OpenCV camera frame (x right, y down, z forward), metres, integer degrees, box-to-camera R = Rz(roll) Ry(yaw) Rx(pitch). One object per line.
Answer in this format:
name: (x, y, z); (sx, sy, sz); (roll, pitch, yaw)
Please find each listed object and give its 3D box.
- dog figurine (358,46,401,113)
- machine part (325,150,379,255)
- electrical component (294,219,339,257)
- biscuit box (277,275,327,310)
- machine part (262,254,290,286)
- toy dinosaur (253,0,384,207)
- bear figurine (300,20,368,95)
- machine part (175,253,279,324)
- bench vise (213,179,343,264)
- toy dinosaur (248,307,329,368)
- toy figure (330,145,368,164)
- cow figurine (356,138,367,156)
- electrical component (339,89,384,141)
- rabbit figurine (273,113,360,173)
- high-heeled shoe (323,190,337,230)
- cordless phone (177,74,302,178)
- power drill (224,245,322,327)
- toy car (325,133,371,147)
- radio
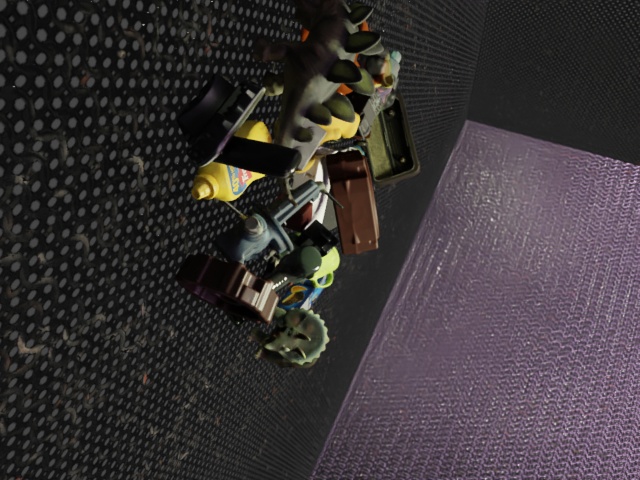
dog figurine: (0.131, -0.373, 1.281); (0.219, 0.109, 0.191); (-71, 169, -58)
machine part: (0.069, -0.085, 1.147); (0.201, 0.087, 0.201); (-94, 175, -73)
electrical component: (-0.002, -0.004, 1.168); (0.048, 0.075, 0.119); (-49, -179, -30)
biscuit box: (-0.048, 0.151, 1.476); (0.203, 0.063, 0.059); (-50, 153, -49)
machine part: (-0.100, 0.078, 1.284); (0.138, 0.039, 0.084); (24, 78, -71)
toy dinosaur: (-0.008, -0.283, 0.891); (0.471, 0.199, 0.105); (-69, 160, -10)
bear figurine: (0.031, -0.379, 1.091); (0.120, 0.132, 0.196); (-64, 180, -16)
machine part: (-0.154, 0.082, 0.908); (0.179, 0.180, 0.056); (71, 38, -64)
bench vise: (-0.084, -0.042, 1.002); (0.240, 0.129, 0.223); (-39, 163, -12)
toy dinosaur: (-0.064, 0.264, 1.341); (0.131, 0.192, 0.404); (-61, 160, -21)
toy figure: (0.080, -0.207, 1.424); (0.180, 0.082, 0.089); (-40, 125, -73)
cow figurine: (0.176, -0.323, 1.573); (0.195, 0.127, 0.085); (-45, 153, -24)
electrical component: (0.057, -0.283, 1.188); (0.115, 0.134, 0.058); (-63, 147, -23)
rabbit figurine: (-0.020, -0.208, 1.092); (0.173, 0.122, 0.162); (-57, 166, 26)
high-heeled shoe: (0.004, -0.112, 1.396); (0.248, 0.086, 0.145); (127, -50, -65)
cordless phone: (-0.096, -0.161, 0.780); (0.146, 0.184, 0.088); (-60, 156, -28)
power drill: (-0.100, 0.093, 1.103); (0.207, 0.086, 0.232); (-27, 177, -32)
toy car: (0.070, -0.281, 1.334); (0.202, 0.053, 0.089); (-10, 106, -57)
radio: (0.184, -0.268, 1.442); (0.073, 0.131, 0.229); (-8, 85, -79)
